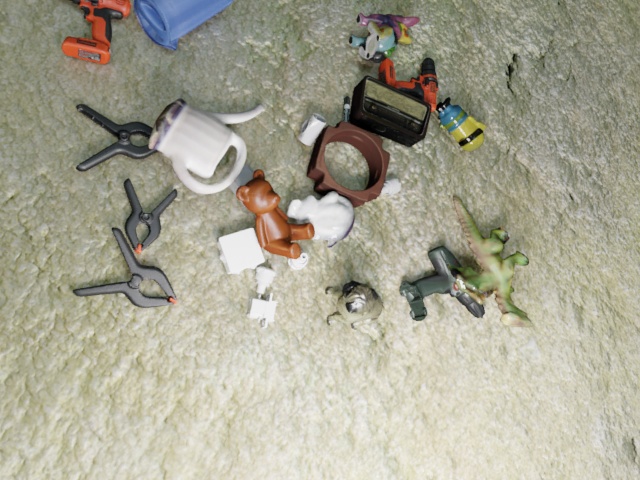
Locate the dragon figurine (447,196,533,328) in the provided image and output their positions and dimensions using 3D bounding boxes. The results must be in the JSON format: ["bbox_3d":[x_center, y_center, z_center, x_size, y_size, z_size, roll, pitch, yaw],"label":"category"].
[{"bbox_3d":[0.439,0.064,1.412,0.245,0.415,0.120,-20,-23,-45],"label":"dragon figurine"}]

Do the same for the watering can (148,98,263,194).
[{"bbox_3d":[-0.271,-0.262,1.246,0.223,0.356,0.102,31,-40,-17],"label":"watering can"}]

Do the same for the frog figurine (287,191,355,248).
[{"bbox_3d":[0.004,-0.066,1.306,0.158,0.138,0.123,33,-3,-23],"label":"frog figurine"}]
